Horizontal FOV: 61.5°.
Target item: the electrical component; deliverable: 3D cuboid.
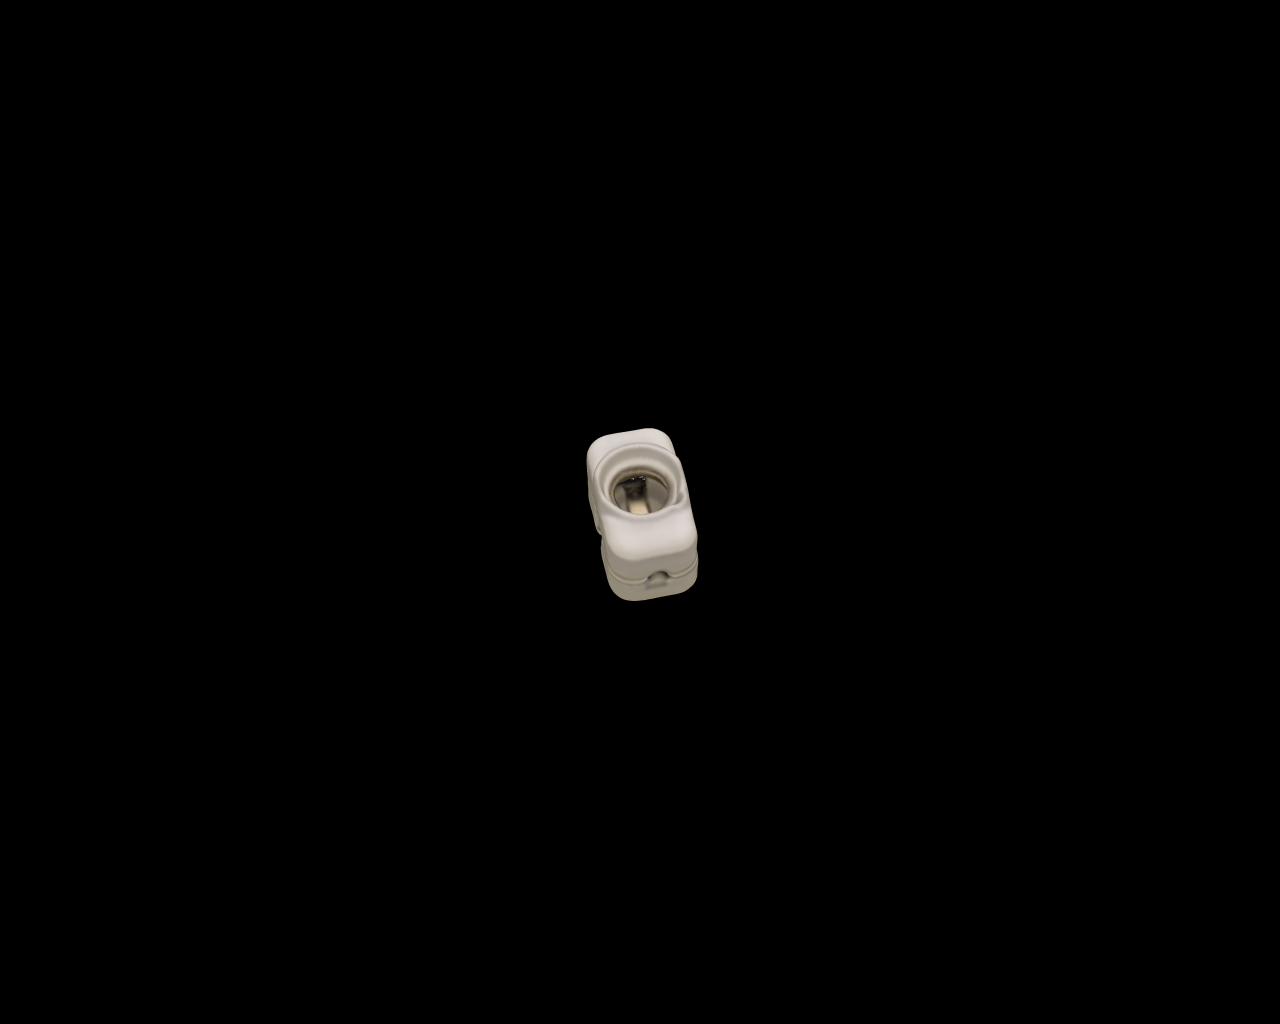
[{"bbox_3d":[0.001,-0.003,0.650,0.054,0.095,0.059,-9,-36,-7],"label":"electrical component"}]
